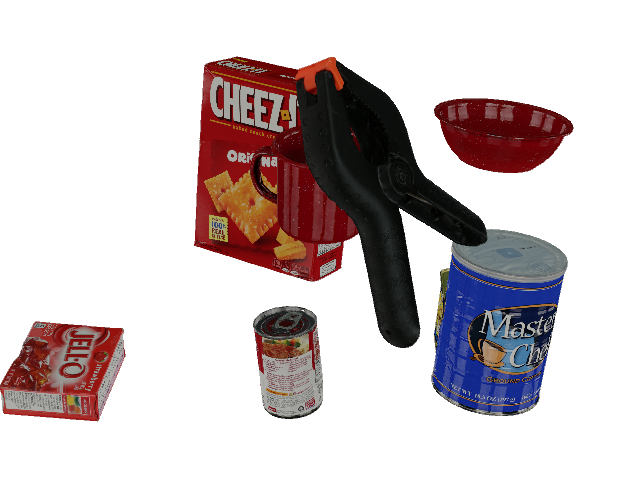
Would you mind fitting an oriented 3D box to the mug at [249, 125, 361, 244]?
[{"bbox_3d":[-0.010,-0.052,0.964,0.117,0.081,0.093,11,32,16],"label":"mug"}]

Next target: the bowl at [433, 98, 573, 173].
[{"bbox_3d":[0.210,-0.119,1.248,0.162,0.055,0.162,4,23,-2],"label":"bowl"}]

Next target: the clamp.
[{"bbox_3d":[0.034,-0.024,0.632,0.039,0.171,0.120,-21,29,39],"label":"clamp"}]

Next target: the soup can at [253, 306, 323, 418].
[{"bbox_3d":[-0.033,0.131,1.144,0.068,0.102,0.068,-4,24,2],"label":"soup can"}]

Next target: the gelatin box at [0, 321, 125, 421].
[{"bbox_3d":[-0.196,0.098,0.820,0.073,0.030,0.089,4,30,3],"label":"gelatin box"}]

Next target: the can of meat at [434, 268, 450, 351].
[{"bbox_3d":[0.162,0.090,1.224,0.057,0.084,0.102,6,19,2],"label":"can of meat"}]

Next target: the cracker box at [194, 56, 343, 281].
[{"bbox_3d":[-0.052,-0.078,1.166,0.164,0.214,0.072,17,24,28],"label":"cracker box"}]

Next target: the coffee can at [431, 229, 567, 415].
[{"bbox_3d":[0.161,0.073,0.974,0.103,0.140,0.103,5,23,-2],"label":"coffee can"}]
